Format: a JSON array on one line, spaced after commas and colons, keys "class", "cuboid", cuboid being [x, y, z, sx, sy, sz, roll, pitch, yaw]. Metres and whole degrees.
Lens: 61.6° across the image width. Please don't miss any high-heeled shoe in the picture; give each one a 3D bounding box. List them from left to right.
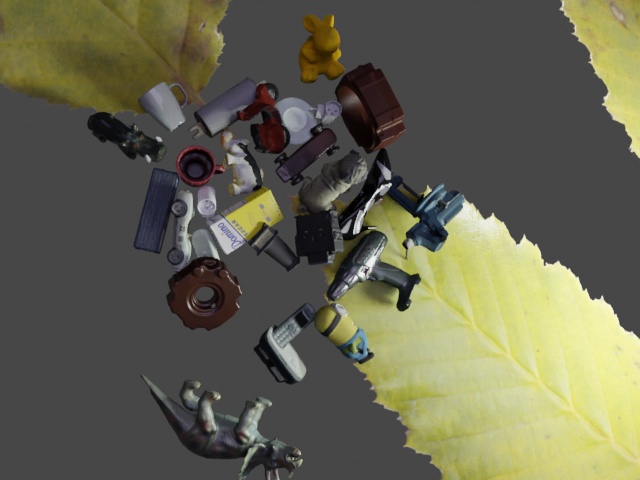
[{"class": "high-heeled shoe", "cuboid": [0.103, -0.121, 1.407, 0.145, 0.086, 0.248, 1, 100, -31]}]

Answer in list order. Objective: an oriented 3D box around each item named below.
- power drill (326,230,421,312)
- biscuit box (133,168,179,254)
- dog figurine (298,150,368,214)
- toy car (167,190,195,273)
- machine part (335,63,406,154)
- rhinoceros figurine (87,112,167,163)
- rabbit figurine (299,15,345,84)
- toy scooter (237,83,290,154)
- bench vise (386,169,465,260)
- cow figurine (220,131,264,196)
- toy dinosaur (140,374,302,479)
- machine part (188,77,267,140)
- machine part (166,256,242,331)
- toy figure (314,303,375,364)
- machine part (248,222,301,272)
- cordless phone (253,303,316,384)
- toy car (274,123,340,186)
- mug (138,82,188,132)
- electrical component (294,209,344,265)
[{"class": "power drill", "cuboid": [0.147, 0.105, 1.408, 0.207, 0.086, 0.232, 30, 70, -2]}, {"class": "biscuit box", "cuboid": [-0.395, -0.071, 1.303, 0.063, 0.059, 0.202, 14, 81, -11]}, {"class": "dog figurine", "cuboid": [0.026, -0.138, 1.349, 0.121, 0.190, 0.172, 37, 78, -7]}, {"class": "toy car", "cuboid": [-0.332, -0.020, 1.291, 0.056, 0.073, 0.201, 4, 94, -10]}, {"class": "machine part", "cuboid": [0.124, -0.334, 1.390, 0.087, 0.201, 0.201, -28, 91, -13]}, {"class": "rhinoceros figurine", "cuboid": [-0.456, -0.246, 1.283, 0.190, 0.112, 0.073, 29, 75, -1]}, {"class": "rabbit figurine", "cuboid": [0.012, -0.506, 1.399, 0.122, 0.173, 0.162, -3, 88, -10]}, {"class": "toy scooter", "cuboid": [-0.147, -0.291, 1.343, 0.135, 0.075, 0.183, -36, 125, -42]}, {"class": "bench vise", "cuboid": [0.261, -0.086, 1.444, 0.223, 0.128, 0.241, -44, 74, -5]}, {"class": "cow figurine", "cuboid": [-0.197, -0.197, 1.363, 0.098, 0.068, 0.167, -12, 90, -21]}, {"class": "toy dinosaur", "cuboid": [-0.241, 0.447, 1.257, 0.405, 0.131, 0.192, 16, 79, -5]}, {"class": "machine part", "cuboid": [-0.231, -0.336, 1.366, 0.243, 0.079, 0.079, -38, 93, -14]}, {"class": "machine part", "cuboid": [-0.273, 0.131, 1.277, 0.179, 0.056, 0.179, -6, 112, -16]}, {"class": "toy figure", "cuboid": [0.061, 0.240, 1.365, 0.089, 0.082, 0.180, -43, 103, -34]}, {"class": "machine part", "cuboid": [-0.111, 0.025, 1.359, 0.138, 0.039, 0.084, 39, 82, -19]}, {"class": "cordless phone", "cuboid": [-0.059, 0.256, 1.346, 0.184, 0.089, 0.146, -38, 93, -34]}, {"class": "toy car", "cuboid": [-0.036, -0.223, 1.414, 0.202, 0.053, 0.089, -43, 105, -18]}, {"class": "mug", "cuboid": [-0.376, -0.330, 1.334, 0.109, 0.081, 0.107, -40, 106, -22]}, {"class": "electrical component", "cuboid": [-0.003, -0.004, 1.365, 0.115, 0.058, 0.134, -11, 83, 27]}]
